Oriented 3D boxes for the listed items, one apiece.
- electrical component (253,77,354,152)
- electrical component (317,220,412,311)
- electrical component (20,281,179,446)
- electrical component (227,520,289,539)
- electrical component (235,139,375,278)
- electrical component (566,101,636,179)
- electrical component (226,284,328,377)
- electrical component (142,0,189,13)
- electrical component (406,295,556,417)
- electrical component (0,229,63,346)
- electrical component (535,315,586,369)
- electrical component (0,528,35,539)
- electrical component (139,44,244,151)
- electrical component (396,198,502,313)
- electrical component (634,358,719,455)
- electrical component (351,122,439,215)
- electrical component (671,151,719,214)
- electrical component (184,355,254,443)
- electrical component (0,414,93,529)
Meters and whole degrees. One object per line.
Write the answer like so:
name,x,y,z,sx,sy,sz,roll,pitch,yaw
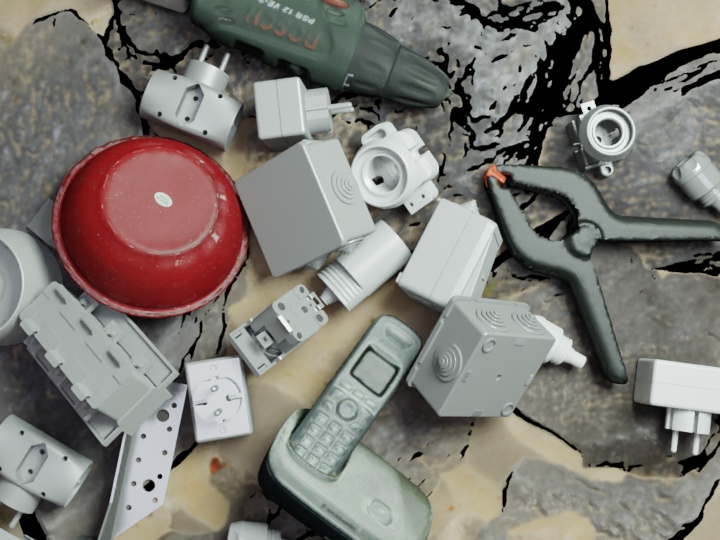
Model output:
electrical component,-0.044,-0.130,0.892,0.077,0.066,0.047,-7,87,4
electrical component,0.000,0.000,0.902,0.081,0.043,0.043,-40,89,-5
electrical component,-0.211,0.067,0.848,0.078,0.063,0.121,-45,59,-5
electrical component,-0.079,0.229,0.882,0.062,0.043,0.043,5,86,-4
electrical component,-0.044,-0.052,0.879,0.048,0.100,0.099,-20,86,-49
electrical component,0.206,-0.113,0.916,0.048,0.055,0.066,-17,87,-4
electrical component,-0.064,0.046,0.878,0.042,0.064,0.081,52,44,1
electrical component,-0.162,-0.274,0.905,0.062,0.061,0.096,17,79,-4
electrical component,0.099,0.072,0.864,0.100,0.048,0.099,7,120,-39
electrical component,-0.305,0.013,0.884,0.099,0.064,0.099,-1,86,10
electrical component,0.163,0.064,0.912,0.061,0.035,0.035,29,85,-4
electrical component,-0.279,0.247,0.855,0.121,0.078,0.063,30,56,-1
electrical component,-0.134,-0.150,0.904,0.077,0.043,0.079,22,85,-2
electrical component,0.082,-0.012,0.892,0.061,0.062,0.096,26,85,16
electrical component,0.278,0.118,0.909,0.083,0.047,0.075,8,86,-3
electrical component,0.026,-0.082,0.892,0.058,0.057,0.078,-35,89,27
electrical component,0.300,-0.071,0.930,0.035,0.035,0.061,-41,92,-5
electrical component,-0.115,0.104,0.871,0.047,0.076,0.065,-9,87,-4
electrical component,-0.271,0.171,0.874,0.077,0.043,0.079,31,85,-1
